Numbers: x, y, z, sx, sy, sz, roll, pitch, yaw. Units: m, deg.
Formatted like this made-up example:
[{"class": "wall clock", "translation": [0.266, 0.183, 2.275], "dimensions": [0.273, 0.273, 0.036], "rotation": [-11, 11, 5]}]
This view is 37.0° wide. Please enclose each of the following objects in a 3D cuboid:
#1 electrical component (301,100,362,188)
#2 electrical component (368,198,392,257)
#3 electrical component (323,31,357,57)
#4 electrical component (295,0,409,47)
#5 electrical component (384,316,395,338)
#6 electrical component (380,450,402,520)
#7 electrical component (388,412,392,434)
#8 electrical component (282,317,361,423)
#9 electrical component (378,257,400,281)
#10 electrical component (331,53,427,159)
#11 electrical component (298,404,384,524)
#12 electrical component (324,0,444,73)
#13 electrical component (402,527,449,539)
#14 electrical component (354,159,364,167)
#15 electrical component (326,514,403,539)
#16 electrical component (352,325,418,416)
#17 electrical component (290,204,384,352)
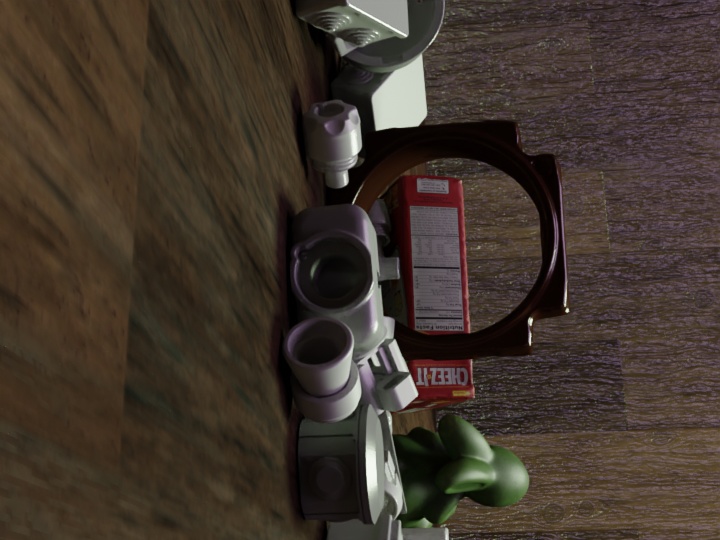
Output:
[{"class": "electrical component", "translation": [-0.020, -0.091, 0.800], "dimensions": [0.043, 0.043, 0.062], "rotation": [-84, 171, -54]}, {"class": "electrical component", "translation": [0.009, -0.036, 1.008], "dimensions": [0.043, 0.043, 0.062], "rotation": [74, 3, -65]}, {"class": "electrical component", "translation": [-0.011, -0.230, 0.887], "dimensions": [0.076, 0.066, 0.047], "rotation": [58, 2, 8]}, {"class": "electrical component", "translation": [-0.008, -0.223, 0.812], "dimensions": [0.100, 0.048, 0.099], "rotation": [10, 75, -56]}, {"class": "electrical component", "translation": [0.000, 0.062, 0.863], "dimensions": [0.055, 0.055, 0.047], "rotation": [58, 33, -78]}, {"class": "electrical component", "translation": [0.014, 0.196, 0.952], "dimensions": [0.055, 0.048, 0.066], "rotation": [-82, 156, -70]}, {"class": "electrical component", "translation": [0.014, 0.156, 1.043], "dimensions": [0.061, 0.035, 0.035], "rotation": [83, 7, -52]}, {"class": "electrical component", "translation": [-0.023, 0.064, 0.680], "dimensions": [0.045, 0.045, 0.055], "rotation": [-87, 172, -46]}, {"class": "electrical component", "translation": [0.000, 0.000, 0.851], "dimensions": [0.048, 0.062, 0.048], "rotation": [-3, 90, -84]}, {"class": "electrical component", "translation": [0.018, -0.160, 1.010], "dimensions": [0.099, 0.048, 0.099], "rotation": [-51, 149, -32]}, {"class": "electrical component", "translation": [-0.012, 0.132, 0.730], "dimensions": [0.080, 0.051, 0.080], "rotation": [-3, 90, -84]}, {"class": "electrical component", "translation": [0.018, -0.225, 0.944], "dimensions": [0.060, 0.108, 0.108], "rotation": [84, 3, -89]}, {"class": "electrical component", "translation": [0.040, 0.268, 0.994], "dimensions": [0.076, 0.083, 0.047], "rotation": [38, 50, -82]}, {"class": "electrical component", "translation": [0.007, -0.086, 1.088], "dimensions": [0.061, 0.035, 0.035], "rotation": [-81, 167, -54]}, {"class": "electrical component", "translation": [0.003, 0.253, 0.785], "dimensions": [0.108, 0.056, 0.108], "rotation": [-78, 163, -68]}, {"class": "electrical component", "translation": [-0.001, 0.069, 0.782], "dimensions": [0.058, 0.078, 0.057], "rotation": [-36, 113, -36]}, {"class": "electrical component", "translation": [-0.015, 0.006, 0.725], "dimensions": [0.059, 0.054, 0.095], "rotation": [56, 29, -79]}]
